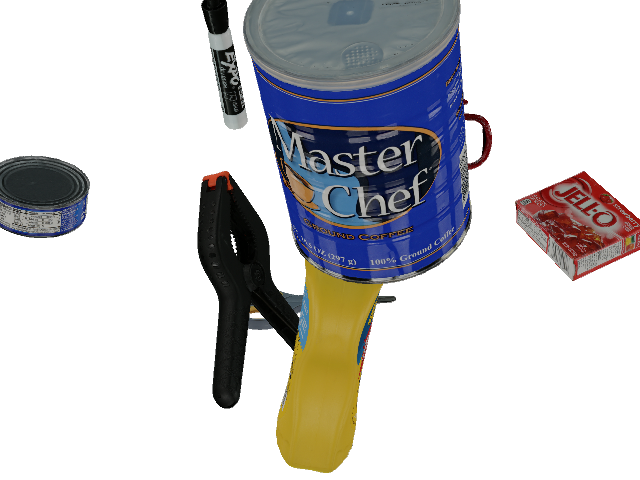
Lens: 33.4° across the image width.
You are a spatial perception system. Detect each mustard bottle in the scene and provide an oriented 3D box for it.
[{"bbox_3d":[0.010,0.060,0.749,0.058,0.192,0.096,10,25,2],"label":"mustard bottle"}]

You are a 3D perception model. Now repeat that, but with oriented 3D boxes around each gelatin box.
[{"bbox_3d":[0.220,-0.015,0.909,0.073,0.030,0.089,-23,45,-13],"label":"gelatin box"}]

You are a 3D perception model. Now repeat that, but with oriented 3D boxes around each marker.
[{"bbox_3d":[-0.073,-0.135,0.812,0.020,0.020,0.121,0,-42,7],"label":"marker"}]

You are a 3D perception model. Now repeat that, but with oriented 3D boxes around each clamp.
[{"bbox_3d":[-0.067,0.039,1.007,0.036,0.210,0.164,-12,0,29],"label":"clamp"}]

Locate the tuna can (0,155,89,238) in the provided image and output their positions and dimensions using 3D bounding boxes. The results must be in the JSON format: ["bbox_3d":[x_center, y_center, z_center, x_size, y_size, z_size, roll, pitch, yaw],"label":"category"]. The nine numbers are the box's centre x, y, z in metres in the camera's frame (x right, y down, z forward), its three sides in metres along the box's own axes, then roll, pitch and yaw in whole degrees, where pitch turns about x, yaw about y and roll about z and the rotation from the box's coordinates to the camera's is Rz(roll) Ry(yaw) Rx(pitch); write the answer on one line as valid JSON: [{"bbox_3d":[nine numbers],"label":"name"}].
[{"bbox_3d":[-0.245,-0.038,0.928,0.086,0.034,0.086,9,32,-6],"label":"tuna can"}]

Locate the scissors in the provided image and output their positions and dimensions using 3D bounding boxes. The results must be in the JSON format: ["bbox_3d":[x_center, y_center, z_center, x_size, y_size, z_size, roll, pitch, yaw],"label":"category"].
[{"bbox_3d":[-0.013,0.077,1.189,0.201,0.016,0.096,5,23,-2],"label":"scissors"}]

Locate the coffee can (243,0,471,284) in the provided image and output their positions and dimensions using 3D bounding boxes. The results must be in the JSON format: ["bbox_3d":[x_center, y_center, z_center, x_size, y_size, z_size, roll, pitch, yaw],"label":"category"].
[{"bbox_3d":[0.024,-0.061,0.549,0.103,0.102,0.140,0,-42,11],"label":"coffee can"}]

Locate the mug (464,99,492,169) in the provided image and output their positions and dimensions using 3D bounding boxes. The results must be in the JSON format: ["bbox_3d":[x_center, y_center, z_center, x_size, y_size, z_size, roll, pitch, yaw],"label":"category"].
[{"bbox_3d":[0.111,-0.097,1.054,0.117,0.081,0.093,1,14,10],"label":"mug"}]
